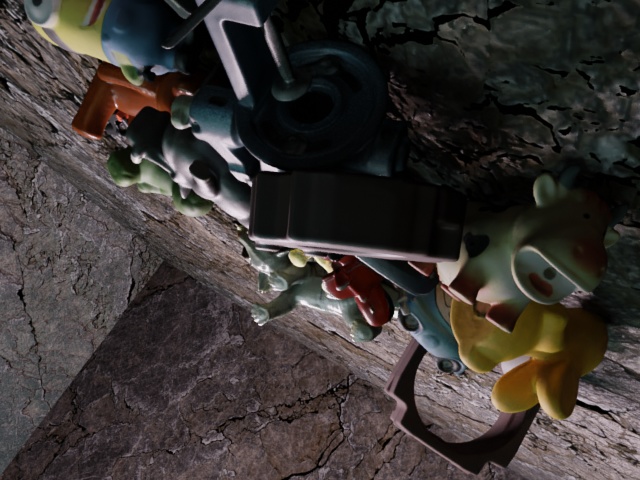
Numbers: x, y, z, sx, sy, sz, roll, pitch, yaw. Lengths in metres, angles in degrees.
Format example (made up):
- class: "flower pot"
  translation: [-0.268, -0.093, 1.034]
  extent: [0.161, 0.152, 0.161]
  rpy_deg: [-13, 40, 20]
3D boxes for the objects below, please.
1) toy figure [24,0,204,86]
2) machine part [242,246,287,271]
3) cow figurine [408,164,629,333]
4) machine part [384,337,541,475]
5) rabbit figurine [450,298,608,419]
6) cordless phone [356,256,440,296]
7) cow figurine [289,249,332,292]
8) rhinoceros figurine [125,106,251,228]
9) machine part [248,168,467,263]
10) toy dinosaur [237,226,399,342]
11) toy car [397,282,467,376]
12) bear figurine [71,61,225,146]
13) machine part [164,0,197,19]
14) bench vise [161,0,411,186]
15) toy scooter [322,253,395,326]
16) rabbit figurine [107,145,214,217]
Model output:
- class: "toy figure"
  translation: [-0.210, -0.214, 0.549]
  extent: [0.180, 0.082, 0.089]
  rpy_deg: [19, 150, -1]
- class: "machine part"
  translation: [-0.085, 0.057, 1.160]
  extent: [0.243, 0.079, 0.079]
  rpy_deg: [42, 163, -32]
- class: "cow figurine"
  translation: [0.161, 0.005, 0.446]
  extent: [0.085, 0.127, 0.195]
  rpy_deg: [33, 180, -12]
- class: "machine part"
  translation: [0.217, 0.228, 0.819]
  extent: [0.201, 0.201, 0.087]
  rpy_deg: [33, 167, 3]
- class: "rabbit figurine"
  translation: [0.228, 0.097, 0.546]
  extent: [0.173, 0.162, 0.122]
  rpy_deg: [22, 158, -25]
- class: "cordless phone"
  translation: [0.075, -0.016, 0.628]
  extent: [0.146, 0.088, 0.184]
  rpy_deg: [35, -176, -5]
- class: "cow figurine"
  translation: [-0.002, -0.004, 0.798]
  extent: [0.167, 0.098, 0.068]
  rpy_deg: [41, 137, 0]
- class: "rhinoceros figurine"
  translation: [-0.114, -0.076, 0.575]
  extent: [0.190, 0.073, 0.112]
  rpy_deg: [34, 163, -15]
- class: "machine part"
  translation: [0.028, -0.014, 0.429]
  extent: [0.179, 0.056, 0.179]
  rpy_deg: [6, 176, 0]
- class: "toy dinosaur"
  translation: [0.024, 0.082, 0.929]
  extent: [0.405, 0.131, 0.192]
  rpy_deg: [14, -157, 21]
- class: "toy car"
  translation: [0.176, 0.095, 0.705]
  extent: [0.103, 0.109, 0.161]
  rpy_deg: [-27, 119, 33]
- class: "bear figurine"
  translation: [-0.190, -0.154, 0.651]
  extent: [0.196, 0.131, 0.120]
  rpy_deg: [30, -166, 29]
- class: "machine part"
  translation: [-0.121, -0.231, 0.429]
  extent: [0.084, 0.039, 0.139]
  rpy_deg: [46, 165, -11]
- class: "bench vise"
  translation: [-0.041, -0.121, 0.417]
  extent: [0.224, 0.129, 0.240]
  rpy_deg: [27, 165, 21]
- class: "toy scooter"
  translation: [0.031, 0.022, 0.670]
  extent: [0.184, 0.075, 0.135]
  rpy_deg: [65, -163, 19]
- class: "rabbit figurine"
  translation: [-0.237, -0.095, 0.883]
  extent: [0.170, 0.121, 0.159]
  rpy_deg: [45, -175, 16]
